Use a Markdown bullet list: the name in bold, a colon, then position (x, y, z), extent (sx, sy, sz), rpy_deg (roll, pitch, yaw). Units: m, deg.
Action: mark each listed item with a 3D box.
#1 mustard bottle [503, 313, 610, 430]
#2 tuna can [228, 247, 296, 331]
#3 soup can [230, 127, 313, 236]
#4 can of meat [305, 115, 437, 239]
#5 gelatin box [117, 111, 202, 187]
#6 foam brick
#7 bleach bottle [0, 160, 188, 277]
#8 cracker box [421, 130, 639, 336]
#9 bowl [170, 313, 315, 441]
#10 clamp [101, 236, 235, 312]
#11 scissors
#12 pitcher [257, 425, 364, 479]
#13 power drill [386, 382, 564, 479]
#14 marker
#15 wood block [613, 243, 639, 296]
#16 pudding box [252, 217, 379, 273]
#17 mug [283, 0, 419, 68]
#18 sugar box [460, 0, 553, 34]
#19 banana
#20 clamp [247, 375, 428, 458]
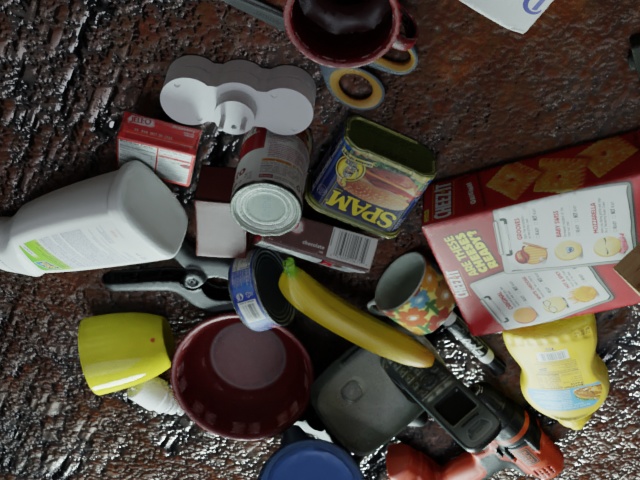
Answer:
- **mustard bottle**: position (0.267, 0.146, 1.176), extent (0.096, 0.058, 0.191), rpy_deg (-10, 131, 18)
- **tuna can**: position (-0.060, 0.051, 1.107), extent (0.034, 0.086, 0.086), rpy_deg (-17, 129, 23)
- **soup can**: position (-0.044, -0.061, 0.989), extent (0.068, 0.102, 0.068), rpy_deg (3, 134, 3)
- **can of meat**: position (0.049, -0.060, 1.011), extent (0.102, 0.057, 0.084), rpy_deg (22, 129, -14)
- **gelatin box**: position (-0.153, -0.086, 1.005), extent (0.073, 0.030, 0.089), rpy_deg (14, 161, -6)
- **foam brick**: position (-0.096, -0.027, 1.062), extent (0.053, 0.051, 0.078), rpy_deg (5, 134, -1)
- **bleach bottle**: position (-0.258, -0.011, 1.068), extent (0.251, 0.068, 0.102), rpy_deg (-9, 139, 32)
- **cracker box**: position (0.225, -0.002, 1.034), extent (0.214, 0.072, 0.164), rpy_deg (-14, 129, 20)
- **bowl**: position (-0.084, 0.143, 1.198), extent (0.162, 0.055, 0.162), rpy_deg (2, 112, 4)
- **clamp**: position (-0.145, 0.038, 1.137), extent (0.171, 0.039, 0.120), rpy_deg (31, 128, -19)
- **scissors**: position (-0.015, -0.168, 0.944), extent (0.201, 0.016, 0.096), rpy_deg (12, 133, -4)
- **pitcher**: position (-0.006, 0.287, 1.156), extent (0.149, 0.145, 0.243), rpy_deg (29, 168, 6)
- **power drill**: position (0.175, 0.252, 1.287), extent (0.188, 0.057, 0.184), rpy_deg (-27, 125, 28)
- **marker**: position (0.169, 0.114, 1.184), extent (0.020, 0.020, 0.121), rpy_deg (-28, 124, 29)
- **wood block**: position (0.379, -0.003, 0.943), extent (0.206, 0.090, 0.090), rpy_deg (-45, 126, 9)
- **pudding box**: position (-0.007, 0.001, 1.055), extent (0.113, 0.039, 0.090), rpy_deg (18, 176, -8)
- **mug**: position (0.031, -0.195, 0.867), extent (0.117, 0.081, 0.093), rpy_deg (25, 131, -16)
- **sugar box**: position (0.173, -0.249, 0.825), extent (0.093, 0.048, 0.176), rpy_deg (25, 130, -17)
- **banana**: position (0.028, 0.081, 1.109), extent (0.197, 0.037, 0.070), rpy_deg (33, 170, -17)
- **clamp**: position (0.002, 0.216, 1.288), extent (0.210, 0.036, 0.165), rpy_deg (24, 132, -12)
